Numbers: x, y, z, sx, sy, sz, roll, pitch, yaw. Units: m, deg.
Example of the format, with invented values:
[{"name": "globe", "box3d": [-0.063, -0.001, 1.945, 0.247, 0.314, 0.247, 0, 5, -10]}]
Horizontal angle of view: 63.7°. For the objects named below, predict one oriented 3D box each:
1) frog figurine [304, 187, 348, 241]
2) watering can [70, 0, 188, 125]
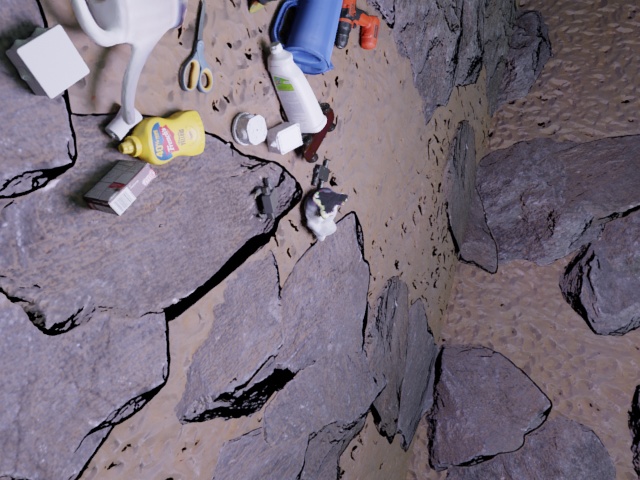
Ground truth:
[{"name": "frog figurine", "box3d": [0.005, -0.079, 1.569, 0.156, 0.123, 0.140, 116, -1, -55]}, {"name": "watering can", "box3d": [-0.340, -0.405, 0.943, 0.228, 0.104, 0.341, -40, 128, -45]}]
